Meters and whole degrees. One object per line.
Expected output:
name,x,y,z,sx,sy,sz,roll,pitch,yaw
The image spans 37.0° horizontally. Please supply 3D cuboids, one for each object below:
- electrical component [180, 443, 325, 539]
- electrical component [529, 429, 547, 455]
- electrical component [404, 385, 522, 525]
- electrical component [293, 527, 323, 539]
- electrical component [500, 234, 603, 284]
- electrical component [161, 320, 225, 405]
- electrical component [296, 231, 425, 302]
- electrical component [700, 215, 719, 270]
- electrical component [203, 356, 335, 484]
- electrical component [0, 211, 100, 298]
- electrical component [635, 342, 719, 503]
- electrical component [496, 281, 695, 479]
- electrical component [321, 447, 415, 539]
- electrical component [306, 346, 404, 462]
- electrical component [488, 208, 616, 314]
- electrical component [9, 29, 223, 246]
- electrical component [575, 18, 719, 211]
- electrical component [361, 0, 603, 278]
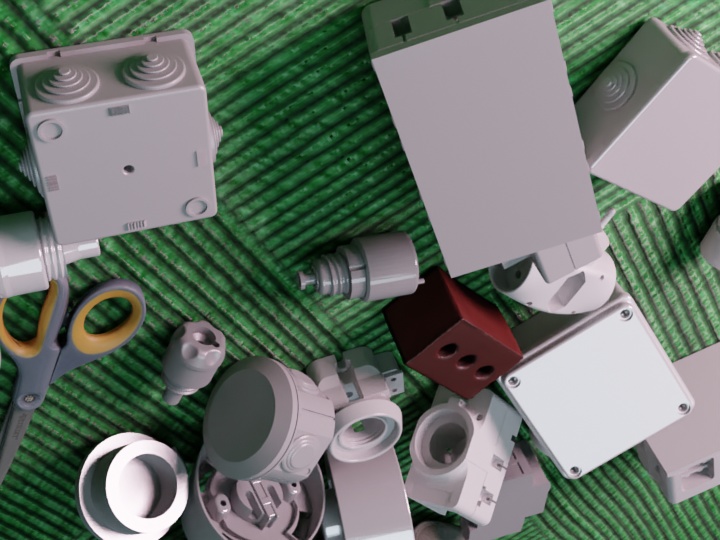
electrical component,-0.075,0.159,0.749,0.099,0.099,0.064,6,136,-29
electrical component,0.169,0.107,0.845,0.043,0.043,0.081,2,132,-26
electrical component,0.074,0.133,0.790,0.056,0.050,0.089,38,67,-44
electrical component,-0.019,0.227,0.872,0.095,0.053,0.059,-11,137,-14
electrical component,0.097,-0.025,0.659,0.077,0.065,0.047,-28,138,4
electrical component,-0.109,0.062,0.677,0.035,0.035,0.061,8,131,-31
electrical component,0.000,0.000,0.660,0.078,0.040,0.040,-10,136,-16
electrical component,0.267,-0.030,0.753,0.044,0.044,0.065,-5,140,-20
electrical component,-0.060,0.100,0.706,0.080,0.080,0.051,-43,141,20
electrical component,-0.170,-0.010,0.568,0.062,0.043,0.043,-12,137,-16
electrical component,0.299,0.116,0.880,0.150,0.089,0.061,-24,138,-1
electrical component,0.165,0.077,0.775,0.109,0.056,0.108,-32,111,9
electrical component,0.000,0.178,0.796,0.060,0.108,0.108,-11,137,-6
electrical component,-0.004,0.095,0.742,0.078,0.057,0.058,-16,137,-9
electrical component,0.137,-0.013,0.708,0.077,0.043,0.079,12,127,-34
electrical component,-0.119,-0.064,0.534,0.100,0.048,0.099,-12,137,-14
electrical component,0.182,-0.092,0.643,0.100,0.048,0.099,17,124,-37
electrical component,0.067,-0.080,0.574,0.089,0.061,0.150,-17,131,8
